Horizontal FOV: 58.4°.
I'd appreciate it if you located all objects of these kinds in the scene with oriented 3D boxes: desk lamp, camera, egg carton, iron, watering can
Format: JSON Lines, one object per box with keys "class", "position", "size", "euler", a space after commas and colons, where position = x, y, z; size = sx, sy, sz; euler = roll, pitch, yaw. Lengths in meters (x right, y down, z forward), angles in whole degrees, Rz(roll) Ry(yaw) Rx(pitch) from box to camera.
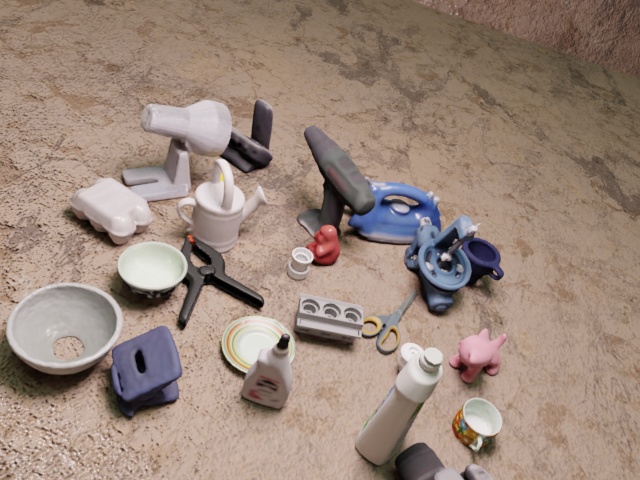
{"class": "desk lamp", "position": [-0.304, -0.197, 1.222], "size": [0.204, 0.213, 0.117], "euler": [-13, 50, -32]}
{"class": "camera", "position": [0.190, 0.375, 0.878], "size": [0.143, 0.101, 0.136], "euler": [-10, 49, -30]}
{"class": "egg carton", "position": [-0.413, -0.060, 1.139], "size": [0.150, 0.069, 0.107], "euler": [31, 42, 13]}
{"class": "iron", "position": [0.192, -0.077, 1.343], "size": [0.259, 0.141, 0.118], "euler": [6, 42, -16]}
{"class": "watering can", "position": [-0.195, -0.077, 1.149], "size": [0.173, 0.194, 0.100], "euler": [-25, 57, -39]}

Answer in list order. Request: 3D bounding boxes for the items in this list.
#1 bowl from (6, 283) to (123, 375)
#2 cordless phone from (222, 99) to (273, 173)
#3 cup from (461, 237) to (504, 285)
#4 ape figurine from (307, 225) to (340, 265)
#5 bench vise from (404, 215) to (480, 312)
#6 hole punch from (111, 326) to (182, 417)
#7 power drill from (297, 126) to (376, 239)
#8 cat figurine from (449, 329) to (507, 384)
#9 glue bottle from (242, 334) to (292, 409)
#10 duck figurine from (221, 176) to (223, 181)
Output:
{"class": "bowl", "position": [-0.401, 0.152, 0.908], "size": [0.167, 0.075, 0.167], "euler": [11, 41, -10]}
{"class": "cordless phone", "position": [-0.173, -0.272, 1.378], "size": [0.147, 0.185, 0.094], "euler": [32, 42, 14]}
{"class": "cup", "position": [0.356, 0.064, 1.289], "size": [0.092, 0.095, 0.117], "euler": [-16, 52, -34]}
{"class": "ape figurine", "position": [0.011, 0.004, 1.220], "size": [0.076, 0.092, 0.078], "euler": [26, 41, 7]}
{"class": "bench vise", "position": [0.249, 0.013, 1.207], "size": [0.122, 0.220, 0.207], "euler": [-10, 49, -30]}
{"class": "hole punch", "position": [-0.272, 0.201, 0.892], "size": [0.101, 0.091, 0.108], "euler": [-8, 48, -28]}
{"class": "power drill", "position": [0.019, -0.108, 1.257], "size": [0.076, 0.208, 0.229], "euler": [-22, 56, -38]}
{"class": "cat figurine", "position": [0.306, 0.212, 1.090], "size": [0.128, 0.118, 0.067], "euler": [-12, 50, -32]}
{"class": "glue bottle", "position": [-0.073, 0.203, 0.907], "size": [0.078, 0.173, 0.037], "euler": [16, 41, -4]}
{"class": "duck figurine", "position": [-0.213, -0.113, 1.264], "size": [0.077, 0.086, 0.104], "euler": [15, 41, -6]}
